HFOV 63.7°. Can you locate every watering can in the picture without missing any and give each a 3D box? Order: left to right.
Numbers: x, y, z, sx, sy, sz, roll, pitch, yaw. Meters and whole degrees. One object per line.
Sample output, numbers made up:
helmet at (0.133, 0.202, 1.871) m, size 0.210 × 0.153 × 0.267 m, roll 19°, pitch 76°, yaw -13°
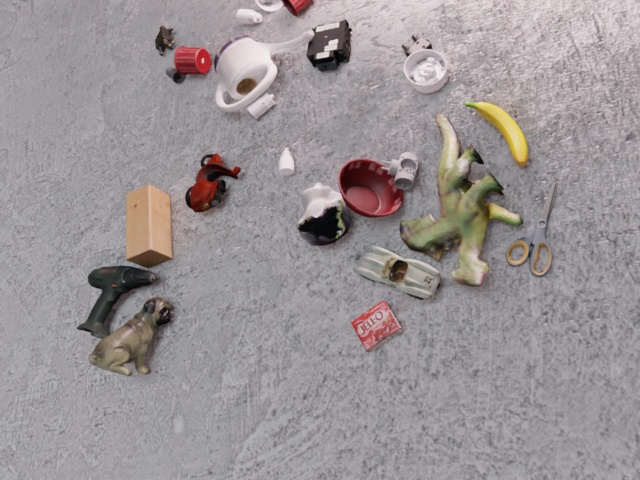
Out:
watering can at (-0.184, -0.521, 1.500) m, size 0.346 × 0.103 × 0.228 m, roll -40°, pitch 57°, yaw 10°

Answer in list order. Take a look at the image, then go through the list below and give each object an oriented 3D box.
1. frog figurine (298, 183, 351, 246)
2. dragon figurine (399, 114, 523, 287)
frog figurine at (0.004, -0.062, 1.236) m, size 0.136 × 0.121 × 0.162 m, roll -49°, pitch 21°, yaw 10°
dragon figurine at (0.267, -0.074, 1.105) m, size 0.240 × 0.120 × 0.419 m, roll -37°, pitch 49°, yaw 17°
